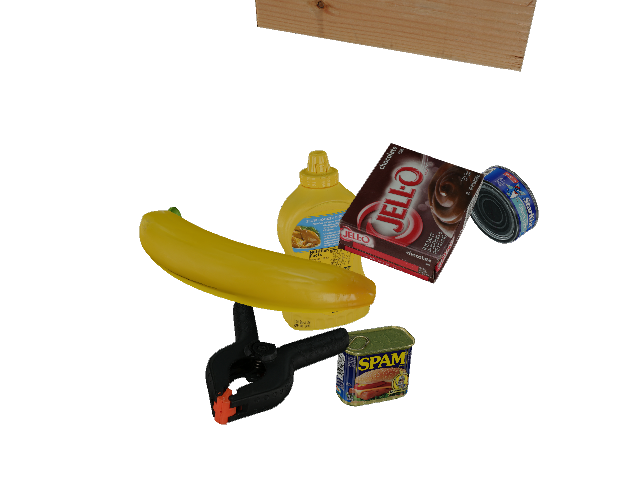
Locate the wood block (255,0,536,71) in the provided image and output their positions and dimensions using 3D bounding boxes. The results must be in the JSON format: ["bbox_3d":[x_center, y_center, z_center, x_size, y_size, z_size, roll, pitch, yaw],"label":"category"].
[{"bbox_3d":[0.060,-0.204,0.803,0.206,0.090,0.091,11,-31,7],"label":"wood block"}]

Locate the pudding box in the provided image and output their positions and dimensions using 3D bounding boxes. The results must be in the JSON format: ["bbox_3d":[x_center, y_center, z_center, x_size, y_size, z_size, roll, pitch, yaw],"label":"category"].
[{"bbox_3d":[0.077,-0.025,0.908,0.090,0.039,0.113,21,48,15],"label":"pudding box"}]

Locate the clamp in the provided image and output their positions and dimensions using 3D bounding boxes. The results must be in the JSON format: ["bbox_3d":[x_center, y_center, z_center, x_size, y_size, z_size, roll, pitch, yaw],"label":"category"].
[{"bbox_3d":[-0.062,0.106,0.989,0.120,0.039,0.171,18,29,26],"label":"clamp"}]

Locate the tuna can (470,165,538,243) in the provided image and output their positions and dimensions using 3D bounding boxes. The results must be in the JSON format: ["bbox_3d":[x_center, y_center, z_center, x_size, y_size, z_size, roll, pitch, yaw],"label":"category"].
[{"bbox_3d":[0.205,-0.040,1.217,0.033,0.086,0.086,-33,15,-24],"label":"tuna can"}]

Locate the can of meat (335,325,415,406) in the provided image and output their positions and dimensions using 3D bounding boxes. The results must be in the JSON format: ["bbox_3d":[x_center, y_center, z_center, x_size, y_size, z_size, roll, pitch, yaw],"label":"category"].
[{"bbox_3d":[0.071,0.168,1.422,0.102,0.084,0.057,-6,25,-21],"label":"can of meat"}]

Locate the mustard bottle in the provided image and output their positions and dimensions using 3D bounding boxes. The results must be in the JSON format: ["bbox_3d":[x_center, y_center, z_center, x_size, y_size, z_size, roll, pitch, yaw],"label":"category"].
[{"bbox_3d":[0.002,-0.002,1.144,0.096,0.192,0.058,-10,22,-16],"label":"mustard bottle"}]

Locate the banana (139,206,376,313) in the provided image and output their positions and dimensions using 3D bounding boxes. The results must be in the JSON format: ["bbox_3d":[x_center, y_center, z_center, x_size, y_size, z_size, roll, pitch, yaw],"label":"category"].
[{"bbox_3d":[-0.058,0.011,0.696,0.198,0.037,0.069,22,37,37],"label":"banana"}]
